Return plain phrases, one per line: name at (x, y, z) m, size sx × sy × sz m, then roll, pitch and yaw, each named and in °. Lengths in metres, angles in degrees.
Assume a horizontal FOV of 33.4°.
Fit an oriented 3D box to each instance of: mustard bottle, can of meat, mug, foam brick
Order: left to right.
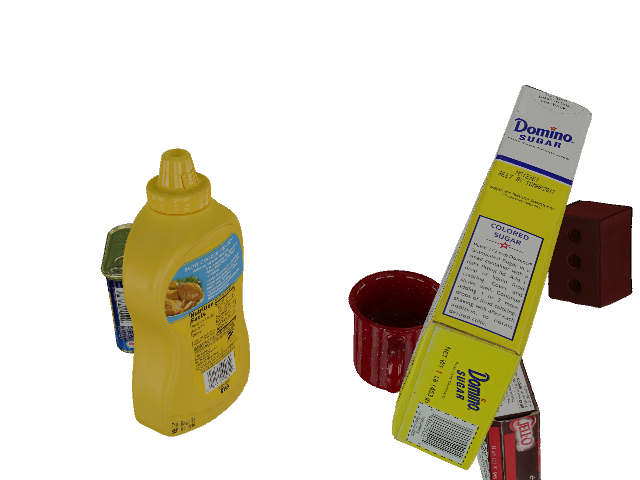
can of meat at (-0.162, 0.043, 0.970) m, size 0.057 × 0.084 × 0.102 m, roll -4°, pitch 27°, yaw -4°
mustard bottle at (-0.089, 0.030, 0.710) m, size 0.058 × 0.192 × 0.096 m, roll 19°, pitch 34°, yaw 31°
mug at (0.072, 0.094, 0.996) m, size 0.093 × 0.081 × 0.117 m, roll 2°, pitch 34°, yaw 3°
foam brick at (0.225, 0.011, 0.892) m, size 0.051 × 0.078 × 0.053 m, roll -20°, pitch 22°, yaw -41°

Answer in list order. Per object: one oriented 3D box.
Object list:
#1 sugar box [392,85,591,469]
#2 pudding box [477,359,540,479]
sugar box at (0.087, 0.013, 0.520) m, size 0.048 × 0.093 × 0.176 m, roll 22°, pitch 48°, yaw 9°
pudding box at (0.116, 0.102, 0.705) m, size 0.039 × 0.090 × 0.113 m, roll -10°, pitch 41°, yaw -1°
